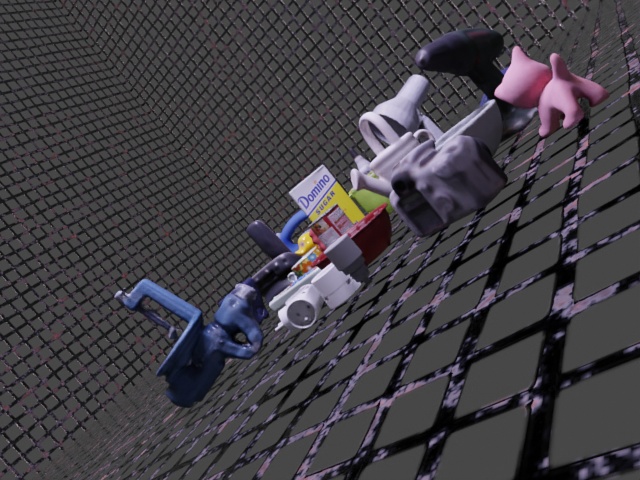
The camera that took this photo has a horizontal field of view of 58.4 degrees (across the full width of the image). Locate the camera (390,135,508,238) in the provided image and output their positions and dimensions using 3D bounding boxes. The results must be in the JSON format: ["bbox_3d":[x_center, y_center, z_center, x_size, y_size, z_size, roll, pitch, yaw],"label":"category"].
[{"bbox_3d":[0.167,-0.091,0.732,0.137,0.101,0.143,-42,4,-31],"label":"camera"}]

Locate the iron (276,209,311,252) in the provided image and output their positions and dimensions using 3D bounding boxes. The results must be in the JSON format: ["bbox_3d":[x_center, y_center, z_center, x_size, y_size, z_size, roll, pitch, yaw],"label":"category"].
[{"bbox_3d":[-0.043,-0.006,1.546,0.258,0.141,0.119,-39,4,19],"label":"iron"}]

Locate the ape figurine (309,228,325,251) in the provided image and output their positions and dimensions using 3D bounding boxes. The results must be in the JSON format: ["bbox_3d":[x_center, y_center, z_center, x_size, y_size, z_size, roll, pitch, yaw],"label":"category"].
[{"bbox_3d":[0.011,0.004,1.250,0.076,0.092,0.078,-39,4,9],"label":"ape figurine"}]

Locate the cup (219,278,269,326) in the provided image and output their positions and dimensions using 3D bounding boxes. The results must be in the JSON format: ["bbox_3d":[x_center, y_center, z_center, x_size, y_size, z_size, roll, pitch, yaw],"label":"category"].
[{"bbox_3d":[-0.153,0.143,1.218,0.092,0.095,0.117,-40,4,-6],"label":"cup"}]

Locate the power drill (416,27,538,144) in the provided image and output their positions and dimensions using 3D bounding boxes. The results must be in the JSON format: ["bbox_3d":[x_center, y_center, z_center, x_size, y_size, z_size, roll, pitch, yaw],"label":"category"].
[{"bbox_3d":[0.279,-0.274,0.982,0.075,0.208,0.230,-36,6,47],"label":"power drill"}]

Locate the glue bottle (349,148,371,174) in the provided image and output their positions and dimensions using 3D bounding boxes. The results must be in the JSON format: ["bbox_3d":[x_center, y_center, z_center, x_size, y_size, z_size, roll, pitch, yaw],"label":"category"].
[{"bbox_3d":[0.130,-0.162,1.440,0.037,0.173,0.078,-38,4,28],"label":"glue bottle"}]

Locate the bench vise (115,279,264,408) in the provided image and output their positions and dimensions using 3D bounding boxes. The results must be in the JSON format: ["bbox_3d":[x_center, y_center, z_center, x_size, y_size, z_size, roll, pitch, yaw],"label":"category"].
[{"bbox_3d":[-0.210,0.131,0.934,0.208,0.220,0.121,-42,4,-24],"label":"bench vise"}]

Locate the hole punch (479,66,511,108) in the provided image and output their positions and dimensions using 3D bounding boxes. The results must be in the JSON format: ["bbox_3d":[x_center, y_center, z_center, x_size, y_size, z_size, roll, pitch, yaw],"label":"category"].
[{"bbox_3d":[0.365,-0.282,1.152,0.101,0.091,0.108,-41,4,-18],"label":"hole punch"}]

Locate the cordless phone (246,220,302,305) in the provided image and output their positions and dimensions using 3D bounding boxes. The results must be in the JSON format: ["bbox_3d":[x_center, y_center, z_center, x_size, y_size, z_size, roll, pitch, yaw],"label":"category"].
[{"bbox_3d":[-0.131,0.051,1.398,0.147,0.185,0.094,-38,4,20],"label":"cordless phone"}]

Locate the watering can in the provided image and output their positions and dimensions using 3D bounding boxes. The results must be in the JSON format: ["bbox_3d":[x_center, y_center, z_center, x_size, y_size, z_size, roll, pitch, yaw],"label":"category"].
[{"bbox_3d":[0.134,-0.149,1.054,0.173,0.194,0.100,-42,5,-33],"label":"watering can"}]

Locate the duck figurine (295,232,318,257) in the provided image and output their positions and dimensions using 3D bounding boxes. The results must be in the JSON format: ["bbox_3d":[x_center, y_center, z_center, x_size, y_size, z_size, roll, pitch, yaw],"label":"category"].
[{"bbox_3d":[-0.011,0.019,1.361,0.105,0.086,0.077,-41,4,-11],"label":"duck figurine"}]

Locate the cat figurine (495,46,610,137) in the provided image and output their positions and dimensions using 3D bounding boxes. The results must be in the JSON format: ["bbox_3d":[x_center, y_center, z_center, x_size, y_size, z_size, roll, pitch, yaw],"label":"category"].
[{"bbox_3d":[0.281,-0.196,0.727,0.067,0.118,0.127,-40,4,-6],"label":"cat figurine"}]

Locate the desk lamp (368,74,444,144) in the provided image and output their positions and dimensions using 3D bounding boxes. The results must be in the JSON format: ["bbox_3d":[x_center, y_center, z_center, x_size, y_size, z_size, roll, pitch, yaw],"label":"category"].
[{"bbox_3d":[0.251,-0.288,1.408,0.203,0.213,0.118,-41,4,-18],"label":"desk lamp"}]

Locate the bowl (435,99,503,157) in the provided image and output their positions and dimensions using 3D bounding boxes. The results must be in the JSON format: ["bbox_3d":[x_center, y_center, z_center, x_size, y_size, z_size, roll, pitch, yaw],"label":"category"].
[{"bbox_3d":[0.237,-0.149,0.937,0.167,0.075,0.167,-40,4,3],"label":"bowl"}]
